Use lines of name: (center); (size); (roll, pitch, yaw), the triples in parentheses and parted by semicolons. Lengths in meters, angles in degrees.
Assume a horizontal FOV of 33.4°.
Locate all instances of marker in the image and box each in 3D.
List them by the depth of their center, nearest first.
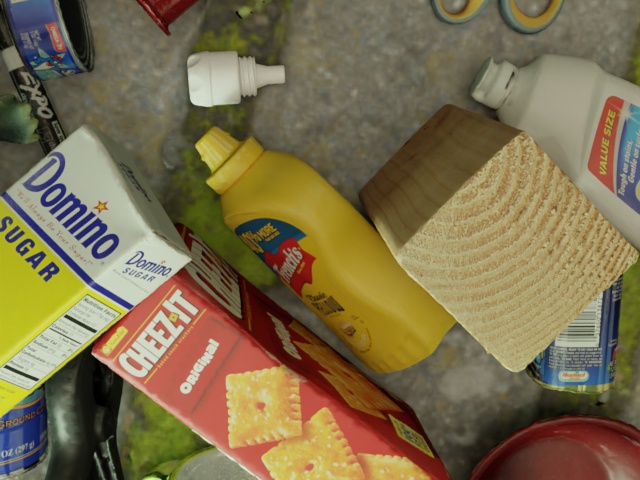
marker: (-0.184, -0.094, 0.686); (0.020, 0.020, 0.121); (-21, 101, 1)

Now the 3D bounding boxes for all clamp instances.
clamp: (-0.151, 0.126, 0.704); (0.039, 0.120, 0.171); (4, 81, 7)

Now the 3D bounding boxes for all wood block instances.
wood block: (0.091, -0.012, 0.622); (0.091, 0.206, 0.090); (44, 95, -10)

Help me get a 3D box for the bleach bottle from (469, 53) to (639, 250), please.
bleach bottle: (0.209, -0.041, 0.698); (0.250, 0.068, 0.102); (27, 98, -6)

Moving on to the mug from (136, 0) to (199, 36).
mug: (-0.098, -0.193, 0.640); (0.081, 0.093, 0.117); (-40, 81, 0)

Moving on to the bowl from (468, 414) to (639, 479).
bowl: (0.168, 0.189, 0.744); (0.162, 0.055, 0.162); (-1, 101, -3)

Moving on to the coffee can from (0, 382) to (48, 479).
coffee can: (-0.224, 0.070, 0.673); (0.102, 0.103, 0.140); (2, 101, -4)

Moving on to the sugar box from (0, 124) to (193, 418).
sugar box: (-0.161, 0.027, 0.567); (0.176, 0.048, 0.093); (-42, 56, 7)

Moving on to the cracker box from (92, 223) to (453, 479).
cracker box: (-0.027, 0.088, 0.657); (0.213, 0.164, 0.072); (40, 93, -10)

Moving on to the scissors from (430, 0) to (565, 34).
scissors: (0.144, -0.221, 0.681); (0.096, 0.016, 0.202); (30, 98, -10)

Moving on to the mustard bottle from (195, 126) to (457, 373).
mustard bottle: (-0.005, 0.001, 0.677); (0.191, 0.096, 0.058); (45, 67, -9)

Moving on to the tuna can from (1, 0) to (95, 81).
tuna can: (-0.165, -0.140, 0.643); (0.034, 0.086, 0.086); (-12, 102, 1)

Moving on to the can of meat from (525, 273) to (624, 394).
can of meat: (0.158, 0.043, 0.692); (0.057, 0.102, 0.084); (0, 103, -3)
